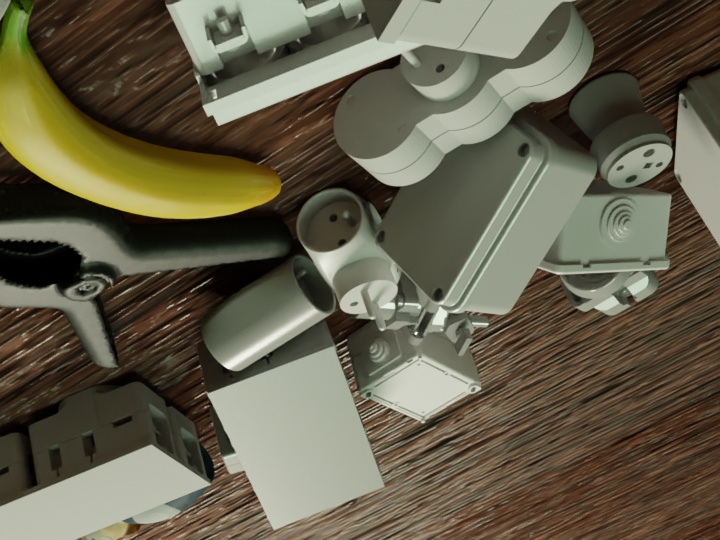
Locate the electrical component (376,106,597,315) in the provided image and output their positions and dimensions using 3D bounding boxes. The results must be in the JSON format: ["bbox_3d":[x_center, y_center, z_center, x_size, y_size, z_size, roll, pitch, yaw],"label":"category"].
[{"bbox_3d":[0.069,-0.038,0.613,0.057,0.078,0.113,8,120,-43],"label":"electrical component"}]

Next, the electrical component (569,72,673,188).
[{"bbox_3d":[0.155,-0.083,0.641,0.045,0.055,0.045,-15,150,-9],"label":"electrical component"}]

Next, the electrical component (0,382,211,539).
[{"bbox_3d":[-0.222,0.153,0.802,0.186,0.060,0.105,-23,150,5],"label":"electrical component"}]

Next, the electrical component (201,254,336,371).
[{"bbox_3d":[-0.052,0.024,0.697,0.077,0.043,0.079,-33,180,22],"label":"electrical component"}]

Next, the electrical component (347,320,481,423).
[{"bbox_3d":[0.036,0.065,0.815,0.062,0.061,0.096,-35,139,25],"label":"electrical component"}]

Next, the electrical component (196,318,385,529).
[{"bbox_3d":[-0.048,0.102,0.768,0.089,0.061,0.150,-21,129,-3],"label":"electrical component"}]

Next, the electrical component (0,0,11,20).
[{"bbox_3d":[-0.139,-0.141,0.377,0.138,0.052,0.074,-35,147,25],"label":"electrical component"}]

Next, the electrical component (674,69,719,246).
[{"bbox_3d":[0.250,-0.060,0.681,0.056,0.108,0.108,-24,150,2],"label":"electrical component"}]

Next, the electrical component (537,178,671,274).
[{"bbox_3d":[0.136,-0.031,0.679,0.100,0.100,0.048,-2,103,-27],"label":"electrical component"}]

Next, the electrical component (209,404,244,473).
[{"bbox_3d":[-0.079,0.135,0.869,0.066,0.047,0.076,-16,150,-6],"label":"electrical component"}]

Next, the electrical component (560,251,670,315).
[{"bbox_3d":[0.179,-0.004,0.784,0.078,0.058,0.057,-33,150,23],"label":"electrical component"}]

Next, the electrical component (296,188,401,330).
[{"bbox_3d":[0.000,0.000,0.662,0.044,0.079,0.077,-25,150,9],"label":"electrical component"}]

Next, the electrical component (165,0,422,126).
[{"bbox_3d":[-0.019,-0.120,0.467,0.121,0.078,0.063,-21,128,3],"label":"electrical component"}]

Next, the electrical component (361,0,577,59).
[{"bbox_3d":[0.030,-0.155,0.354,0.062,0.150,0.089,2,144,-31],"label":"electrical component"}]

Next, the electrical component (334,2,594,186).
[{"bbox_3d":[0.045,-0.102,0.548,0.138,0.052,0.074,-30,149,17],"label":"electrical component"}]
